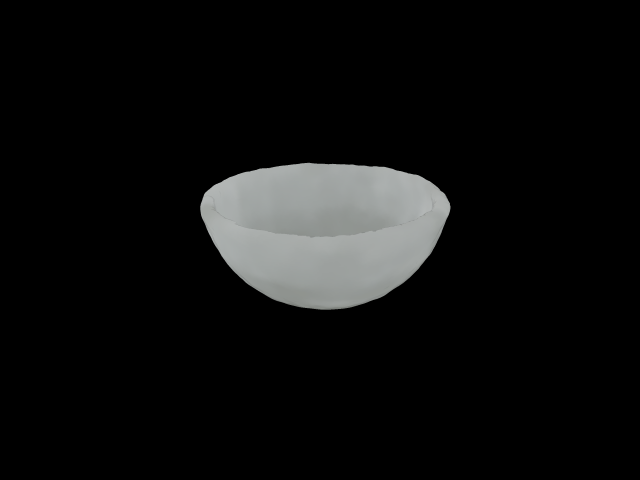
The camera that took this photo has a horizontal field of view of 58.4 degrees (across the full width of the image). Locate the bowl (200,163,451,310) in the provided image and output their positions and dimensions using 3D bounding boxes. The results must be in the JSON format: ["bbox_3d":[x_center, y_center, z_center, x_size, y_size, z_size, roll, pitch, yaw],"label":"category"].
[{"bbox_3d":[0.004,0.001,0.400,0.167,0.075,0.167,0,23,0],"label":"bowl"}]
